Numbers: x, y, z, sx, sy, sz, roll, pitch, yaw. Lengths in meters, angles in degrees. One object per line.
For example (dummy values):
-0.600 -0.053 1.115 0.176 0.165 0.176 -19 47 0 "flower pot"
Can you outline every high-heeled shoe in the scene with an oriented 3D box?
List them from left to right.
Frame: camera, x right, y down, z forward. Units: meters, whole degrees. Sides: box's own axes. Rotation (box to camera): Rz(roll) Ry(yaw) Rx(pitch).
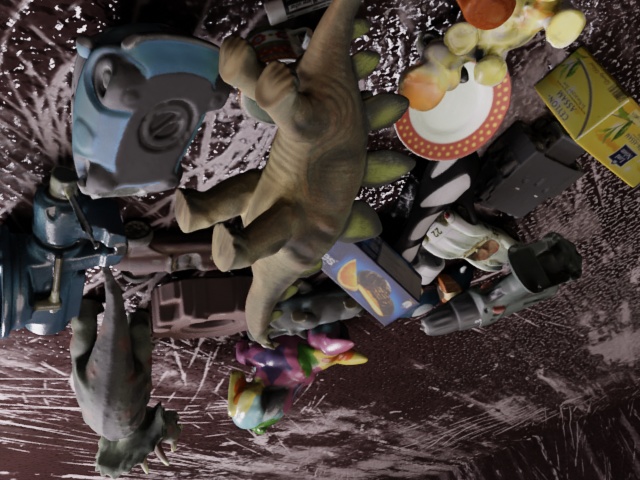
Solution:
0.089 -0.041 0.687 0.249 0.086 0.145 -21 124 21 "high-heeled shoe"

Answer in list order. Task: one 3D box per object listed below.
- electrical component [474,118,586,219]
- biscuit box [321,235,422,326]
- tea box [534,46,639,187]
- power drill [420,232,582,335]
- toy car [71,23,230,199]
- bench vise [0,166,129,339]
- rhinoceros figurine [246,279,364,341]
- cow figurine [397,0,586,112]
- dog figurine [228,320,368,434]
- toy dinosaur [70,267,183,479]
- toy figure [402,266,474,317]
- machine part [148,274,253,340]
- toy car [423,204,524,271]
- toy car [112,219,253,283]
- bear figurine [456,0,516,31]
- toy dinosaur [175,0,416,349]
0.269 -0.093 0.692 0.115 0.058 0.134 10 138 -35 "electrical component"
0.035 0.013 0.656 0.202 0.059 0.063 42 122 -13 "biscuit box"
0.336 -0.138 0.623 0.169 0.098 0.068 18 131 -37 "tea box"
0.279 0.077 0.809 0.232 0.086 0.207 -16 153 -14 "power drill"
-0.155 -0.115 0.445 0.109 0.103 0.161 -13 145 -48 "toy car"
-0.329 0.020 0.545 0.240 0.129 0.223 0 144 -34 "bench vise"
-0.025 0.107 0.838 0.190 0.073 0.112 -16 156 -5 "rhinoceros figurine"
0.146 -0.188 0.493 0.167 0.098 0.068 -26 120 28 "cow figurine"
-0.034 0.218 0.897 0.219 0.191 0.108 -12 141 20 "dog figurine"
-0.287 0.211 0.760 0.131 0.192 0.404 -10 146 -13 "toy dinosaur"
0.191 0.088 0.909 0.154 0.057 0.064 -18 -177 -1 "toy figure"
-0.150 0.097 0.742 0.179 0.056 0.179 -9 162 -3 "machine part"
0.230 0.002 0.804 0.201 0.056 0.073 14 134 -37 "toy car"
-0.156 0.016 0.671 0.202 0.053 0.089 0 139 -21 "toy car"
0.070 -0.246 0.344 0.195 0.132 0.120 13 130 -44 "bear figurine"
-0.021 -0.032 0.498 0.198 0.105 0.471 -8 140 -37 "toy dinosaur"
